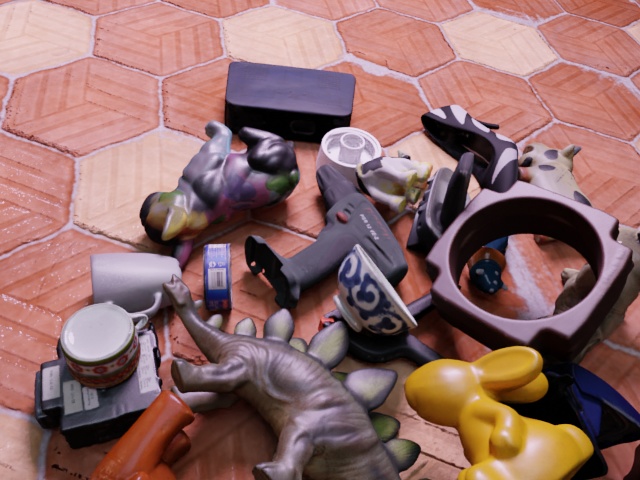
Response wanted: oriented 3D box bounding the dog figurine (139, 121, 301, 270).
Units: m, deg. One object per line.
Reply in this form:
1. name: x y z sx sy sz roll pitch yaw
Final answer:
1. dog figurine: -0.143 -0.055 0.760 0.192 0.108 0.219 14 54 11

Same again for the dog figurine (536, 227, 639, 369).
1. dog figurine: 0.354 0.078 0.690 0.121 0.172 0.190 28 44 28

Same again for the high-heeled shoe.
1. high-heeled shoe: 0.249 -0.147 0.918 0.145 0.086 0.249 6 46 2

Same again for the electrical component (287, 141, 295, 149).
1. electrical component: -0.077 -0.135 0.892 0.063 0.021 0.094 14 49 3

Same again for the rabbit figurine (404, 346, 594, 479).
1. rabbit figurine: 0.164 0.177 0.532 0.162 0.121 0.173 -46 50 -6

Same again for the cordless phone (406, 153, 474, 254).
1. cordless phone: 0.191 -0.070 0.774 0.089 0.184 0.146 16 50 11

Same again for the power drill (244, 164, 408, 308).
1. power drill: -0.002 -0.002 0.764 0.207 0.086 0.232 -22 59 -33

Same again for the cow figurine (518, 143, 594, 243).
1. cow figurine: 0.387 -0.091 0.887 0.127 0.085 0.195 -6 49 -6

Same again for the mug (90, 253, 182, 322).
1. mug: -0.225 0.059 0.665 0.107 0.080 0.110 -7 29 -23

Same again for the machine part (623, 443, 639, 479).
1. machine part: 0.359 0.265 0.532 0.056 0.179 0.179 21 51 11

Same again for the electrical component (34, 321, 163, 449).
1. electrical component: -0.243 0.160 0.598 0.134 0.058 0.115 -9 50 -15

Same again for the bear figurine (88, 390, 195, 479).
1. bear figurine: -0.116 0.258 0.498 0.196 0.120 0.132 31 49 14

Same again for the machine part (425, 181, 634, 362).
1. machine part: 0.251 0.039 0.662 0.201 0.087 0.201 31 71 37

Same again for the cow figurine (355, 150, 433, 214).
1. cow figurine: 0.118 -0.100 0.847 0.098 0.068 0.167 25 23 18

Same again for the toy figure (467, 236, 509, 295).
1. toy figure: 0.249 0.020 0.791 0.064 0.057 0.154 17 53 7

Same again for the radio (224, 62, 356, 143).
1. radio: -0.054 -0.243 0.954 0.230 0.073 0.131 4 51 -3

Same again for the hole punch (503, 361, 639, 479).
1. hole punch: 0.283 0.198 0.604 0.092 0.142 0.116 -16 67 -21

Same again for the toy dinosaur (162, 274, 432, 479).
1. toy dinosaur: 0.000 0.198 0.576 0.471 0.105 0.198 45 53 13
